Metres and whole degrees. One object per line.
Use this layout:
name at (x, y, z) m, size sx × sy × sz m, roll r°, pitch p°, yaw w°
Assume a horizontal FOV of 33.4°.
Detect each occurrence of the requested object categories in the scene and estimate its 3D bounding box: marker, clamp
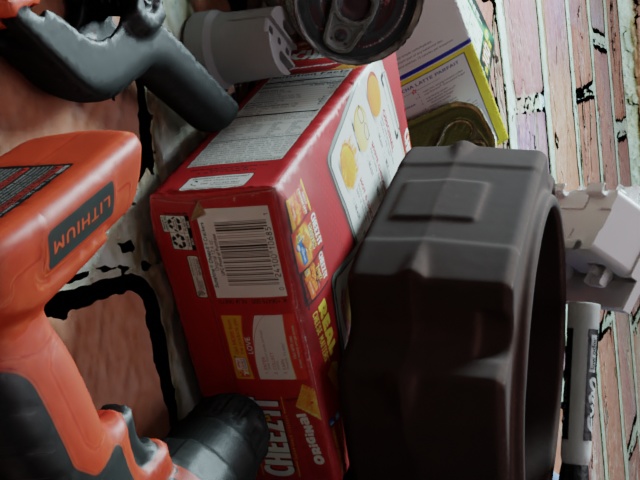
marker at (0.149, 0.097, 0.616) m, size 0.020 × 0.020 × 0.121 m, roll 21°, pitch 73°, yaw -66°
clamp at (-0.082, -0.109, 0.441) m, size 0.171 × 0.039 × 0.120 m, roll -6°, pitch 90°, yaw -68°

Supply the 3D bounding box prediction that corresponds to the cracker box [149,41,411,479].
cracker box at (-0.004, 0.001, 0.574) m, size 0.213 × 0.072 × 0.164 m, roll -59°, pitch 142°, yaw -56°

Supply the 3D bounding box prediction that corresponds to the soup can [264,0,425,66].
soup can at (0.008, -0.138, 0.575) m, size 0.102 × 0.068 × 0.068 m, roll -124°, pitch -162°, yaw -65°

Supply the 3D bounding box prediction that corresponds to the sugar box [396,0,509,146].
sugar box at (0.059, -0.110, 0.713) m, size 0.176 × 0.093 × 0.048 m, roll 56°, pitch 10°, yaw -51°

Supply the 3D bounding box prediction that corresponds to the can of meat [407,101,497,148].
can of meat at (0.073, -0.035, 0.725) m, size 0.084 × 0.102 × 0.057 m, roll 62°, pitch 6°, yaw -55°

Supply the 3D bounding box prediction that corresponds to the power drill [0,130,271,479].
power drill at (-0.079, 0.058, 0.396) m, size 0.184 × 0.057 × 0.187 m, roll -53°, pitch 135°, yaw -57°

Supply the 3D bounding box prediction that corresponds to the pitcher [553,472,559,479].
pitcher at (0.068, 0.247, 0.609) m, size 0.242 × 0.145 × 0.149 m, roll -34°, pitch 129°, yaw -47°
